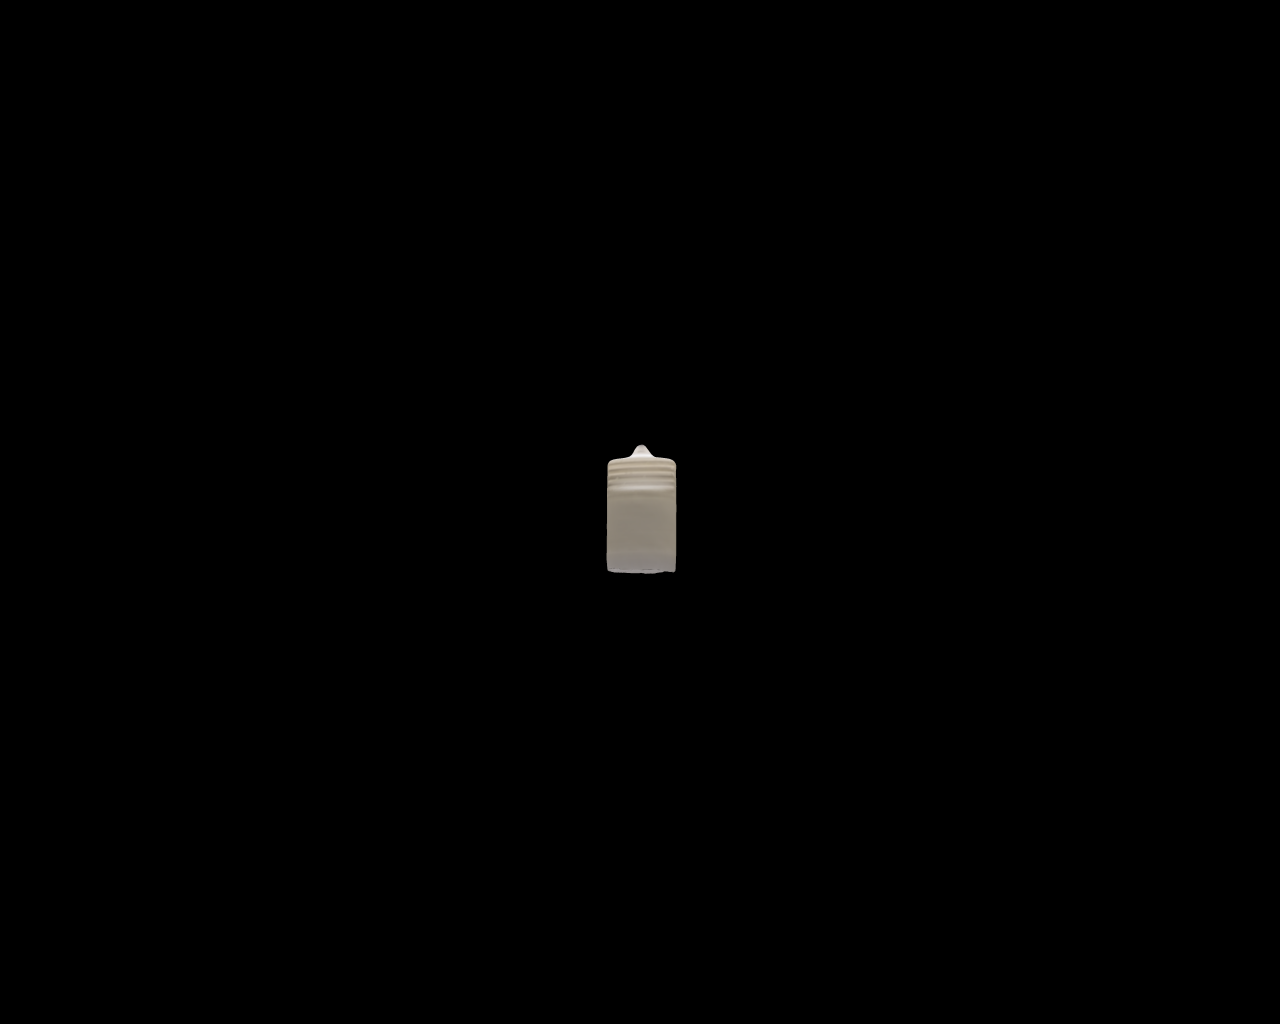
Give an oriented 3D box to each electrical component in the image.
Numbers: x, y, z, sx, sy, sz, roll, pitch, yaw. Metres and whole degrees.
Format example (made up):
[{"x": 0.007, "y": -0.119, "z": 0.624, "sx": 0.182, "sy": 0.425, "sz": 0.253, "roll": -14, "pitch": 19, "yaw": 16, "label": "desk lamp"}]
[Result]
[{"x": 0.001, "y": -0.003, "z": 0.650, "sx": 0.043, "sy": 0.081, "sz": 0.043, "roll": 0, "pitch": -7, "yaw": 0, "label": "electrical component"}]
